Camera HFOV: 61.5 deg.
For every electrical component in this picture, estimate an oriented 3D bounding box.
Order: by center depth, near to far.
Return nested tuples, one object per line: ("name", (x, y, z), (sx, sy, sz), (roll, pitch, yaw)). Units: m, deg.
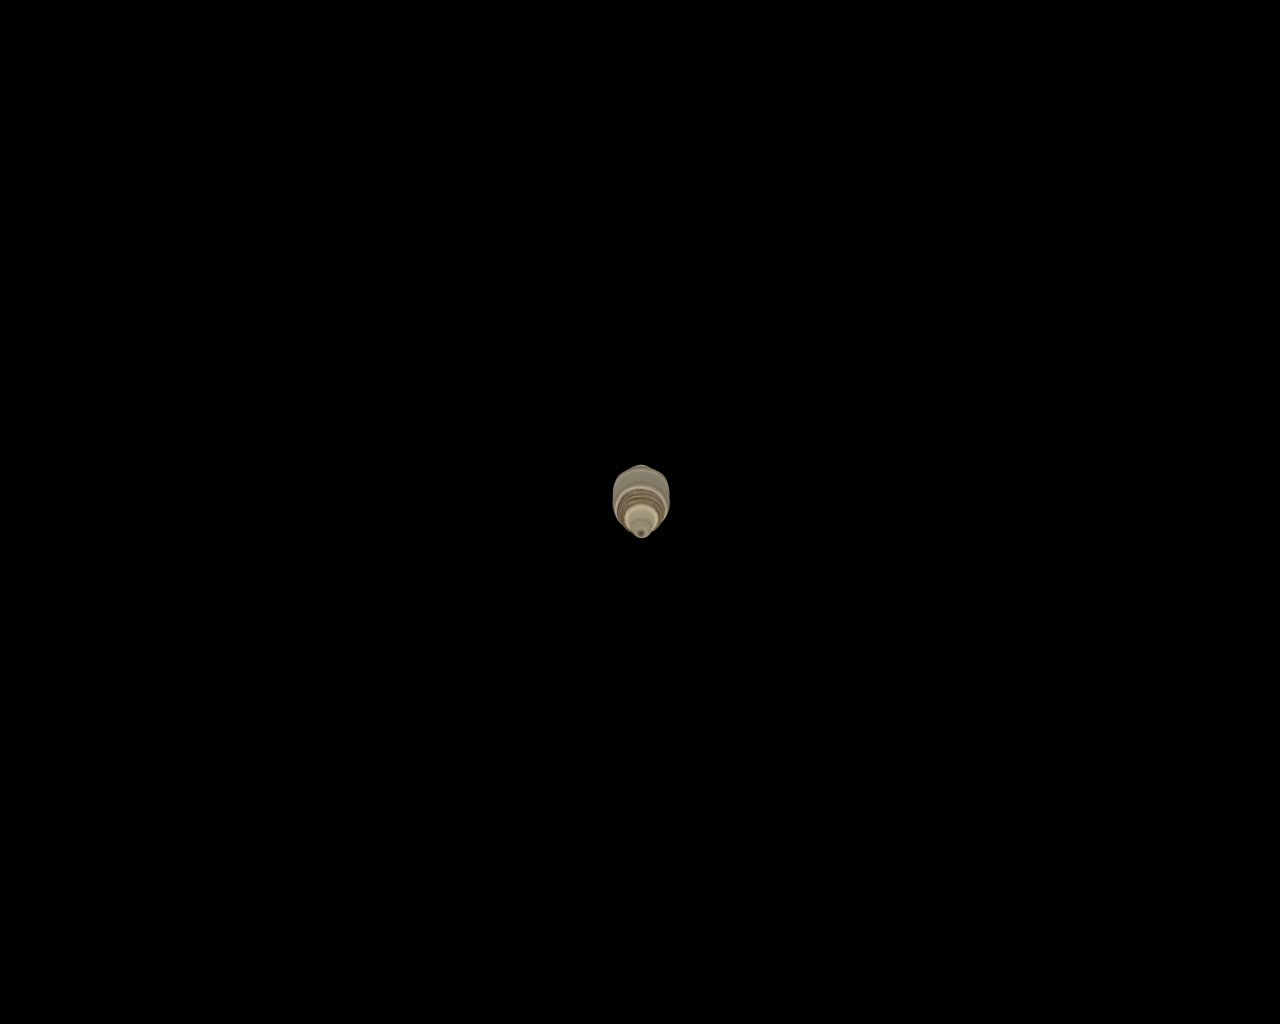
("electrical component", (0.001, -0.003, 0.650), (0.035, 0.035, 0.061), (0, 30, 0))
